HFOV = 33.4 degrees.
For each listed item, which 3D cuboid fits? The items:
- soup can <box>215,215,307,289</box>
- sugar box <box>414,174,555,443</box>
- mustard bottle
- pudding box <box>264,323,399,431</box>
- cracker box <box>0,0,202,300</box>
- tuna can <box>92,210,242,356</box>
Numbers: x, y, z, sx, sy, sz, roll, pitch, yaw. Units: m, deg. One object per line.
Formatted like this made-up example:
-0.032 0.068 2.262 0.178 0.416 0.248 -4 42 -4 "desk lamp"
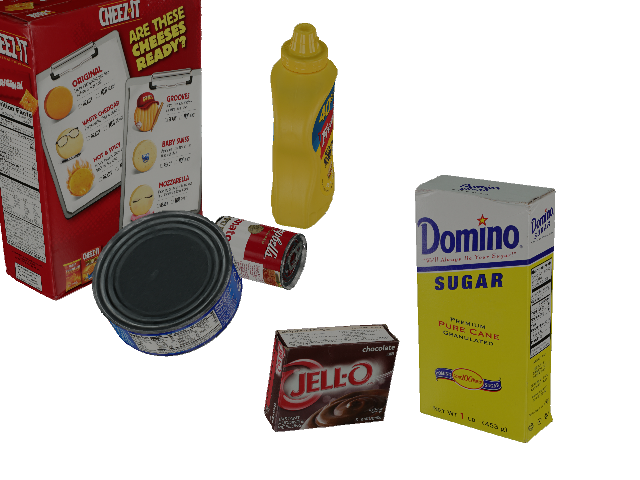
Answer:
-0.075 0.013 1.262 0.102 0.068 0.068 14 5 20 "soup can"
0.115 0.047 0.756 0.093 0.176 0.048 10 23 38 "sugar box"
-0.015 -0.110 0.968 0.058 0.192 0.096 11 43 10 "mustard bottle"
0.009 0.125 0.979 0.113 0.090 0.039 -3 29 -23 "pudding box"
-0.168 -0.085 0.815 0.072 0.214 0.163 21 33 32 "cracker box"
-0.091 0.026 0.642 0.086 0.086 0.034 0 -34 12 "tuna can"
